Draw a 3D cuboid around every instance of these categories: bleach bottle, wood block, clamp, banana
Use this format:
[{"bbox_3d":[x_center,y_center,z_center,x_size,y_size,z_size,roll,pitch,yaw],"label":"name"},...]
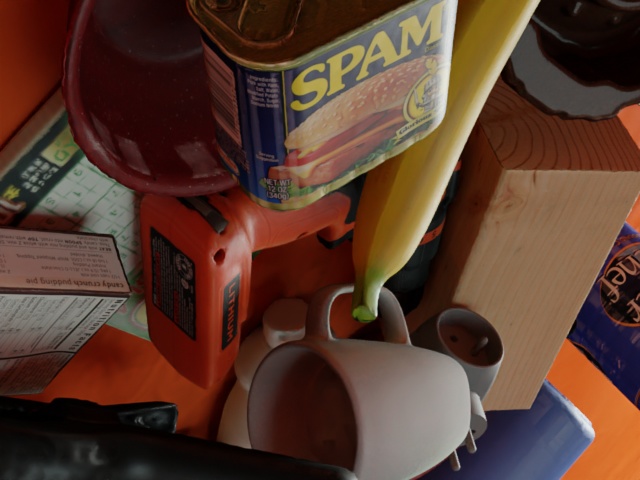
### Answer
[{"bbox_3d":[-0.031,0.135,0.713,0.102,0.068,0.251,-25,142,-25],"label":"bleach bottle"},{"bbox_3d":[0.109,0.008,0.661,0.090,0.090,0.206,0,133,-15],"label":"wood block"},{"bbox_3d":[-0.096,0.091,0.462,0.209,0.165,0.036,15,84,-46],"label":"clamp"},{"bbox_3d":[0.058,-0.058,0.483,0.037,0.070,0.198,16,109,-19],"label":"banana"}]

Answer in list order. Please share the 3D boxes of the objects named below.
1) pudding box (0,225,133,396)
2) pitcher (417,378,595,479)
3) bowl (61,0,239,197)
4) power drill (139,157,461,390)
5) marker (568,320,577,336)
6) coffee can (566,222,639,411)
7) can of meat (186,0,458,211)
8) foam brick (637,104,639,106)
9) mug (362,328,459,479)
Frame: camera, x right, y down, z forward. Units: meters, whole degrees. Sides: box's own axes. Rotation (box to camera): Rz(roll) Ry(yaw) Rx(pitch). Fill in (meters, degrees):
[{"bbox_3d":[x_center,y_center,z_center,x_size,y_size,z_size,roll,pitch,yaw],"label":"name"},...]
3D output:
[{"bbox_3d":[-0.152,0.032,0.463,0.113,0.039,0.090,4,141,-47],"label":"pudding box"},{"bbox_3d":[0.103,0.204,0.883,0.243,0.145,0.149,-46,170,1],"label":"pitcher"},{"bbox_3d":[-0.041,-0.097,0.433,0.162,0.055,0.162,-27,145,-22],"label":"bowl"},{"bbox_3d":[-0.004,0.001,0.564,0.187,0.057,0.184,-30,139,-34],"label":"power drill"},{"bbox_3d":[0.174,0.072,0.839,0.020,0.020,0.121,-34,175,-12],"label":"marker"},{"bbox_3d":[0.243,0.057,0.832,0.102,0.140,0.103,-27,145,-22],"label":"coffee can"},{"bbox_3d":[0.005,-0.069,0.410,0.102,0.057,0.084,-30,148,-19],"label":"can of meat"},{"bbox_3d":[0.179,-0.124,0.636,0.053,0.051,0.078,-51,146,13],"label":"foam brick"},{"bbox_3d":[0.064,0.114,0.763,0.117,0.081,0.093,-1,133,-48],"label":"mug"}]
